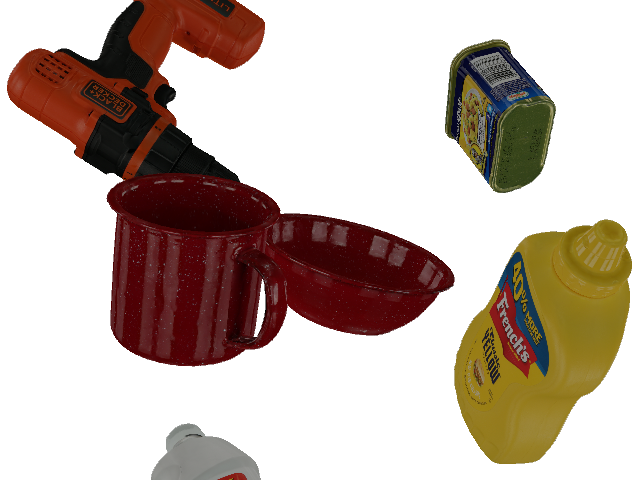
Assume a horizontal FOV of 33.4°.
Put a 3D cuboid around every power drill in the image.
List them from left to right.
[{"bbox_3d":[-0.110,-0.116,0.793,0.184,0.187,0.057,33,-43,-6],"label":"power drill"}]

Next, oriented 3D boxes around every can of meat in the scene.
[{"bbox_3d":[0.151,-0.103,0.902,0.057,0.102,0.084,-17,48,-14],"label":"can of meat"}]

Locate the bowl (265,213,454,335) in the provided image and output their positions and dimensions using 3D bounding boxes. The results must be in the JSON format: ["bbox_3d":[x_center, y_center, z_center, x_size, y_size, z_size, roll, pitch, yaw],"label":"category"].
[{"bbox_3d":[0.022,0.032,0.849,0.162,0.055,0.162,14,16,-4],"label":"bowl"}]

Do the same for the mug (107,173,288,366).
[{"bbox_3d":[-0.063,0.020,0.582,0.117,0.081,0.093,23,26,33],"label":"mug"}]

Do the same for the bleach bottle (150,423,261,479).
[{"bbox_3d":[-0.069,0.214,0.716,0.102,0.068,0.251,-14,33,-15],"label":"bleach bottle"}]

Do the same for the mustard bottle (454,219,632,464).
[{"bbox_3d":[0.134,0.051,0.629,0.058,0.096,0.192,1,-36,-13],"label":"mustard bottle"}]
